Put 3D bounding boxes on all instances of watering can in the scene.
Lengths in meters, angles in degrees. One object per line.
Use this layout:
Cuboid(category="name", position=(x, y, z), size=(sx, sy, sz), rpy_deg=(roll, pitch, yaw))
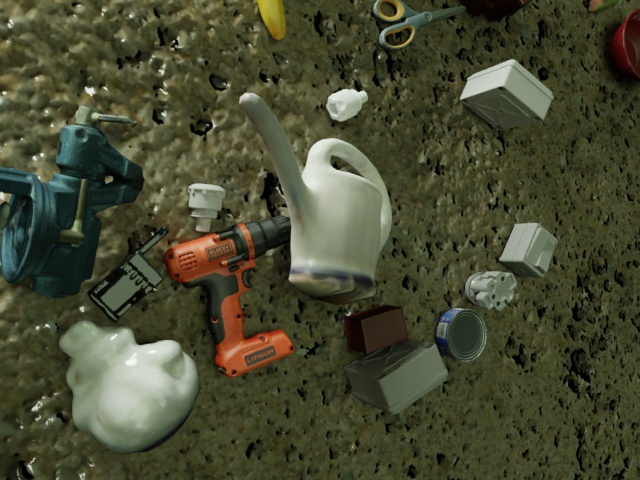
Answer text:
Cuboid(category="watering can", position=(0.002, -0.034, 0.676), size=(0.345, 0.104, 0.227), rpy_deg=(22, 69, -52))

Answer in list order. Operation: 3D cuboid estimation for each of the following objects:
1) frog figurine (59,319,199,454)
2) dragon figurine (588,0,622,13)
Cuboid(category="frog figurine", position=(-0.222, 0.157, 0.592), size=(0.138, 0.124, 0.157), rpy_deg=(-28, 113, -5))
Cuboid(category="dragon figurine", position=(0.637, -0.674, 1.098), size=(0.240, 0.122, 0.414), rpy_deg=(32, 75, -39))
